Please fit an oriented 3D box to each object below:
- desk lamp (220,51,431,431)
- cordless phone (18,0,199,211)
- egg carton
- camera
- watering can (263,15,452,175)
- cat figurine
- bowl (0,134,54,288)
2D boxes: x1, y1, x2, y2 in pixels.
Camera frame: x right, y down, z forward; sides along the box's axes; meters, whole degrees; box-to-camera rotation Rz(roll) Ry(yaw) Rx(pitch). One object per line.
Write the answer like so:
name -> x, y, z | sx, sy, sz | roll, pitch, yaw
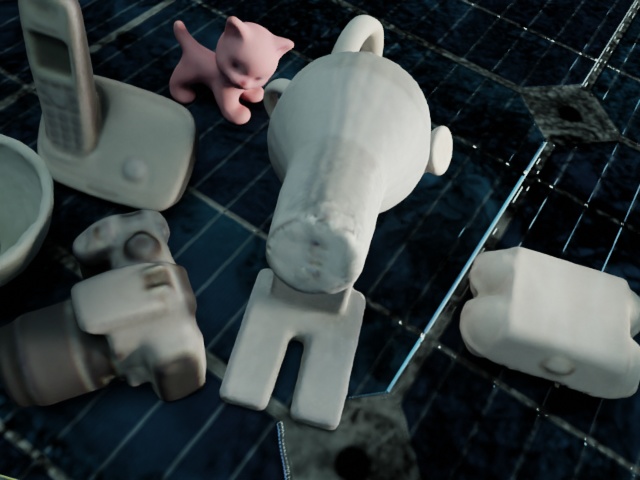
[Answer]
desk lamp -> 0.004, 0.001, 0.418 | 0.118, 0.213, 0.203 | 13, 55, 2
cordless phone -> -0.182, -0.119, 0.495 | 0.147, 0.185, 0.094 | 16, 55, 4
egg carton -> 0.195, 0.070, 0.484 | 0.150, 0.069, 0.107 | 17, 55, 4
camera -> -0.166, 0.054, 0.428 | 0.137, 0.101, 0.143 | -17, 59, -18
watering can -> 0.030, -0.104, 0.506 | 0.173, 0.194, 0.101 | 9, 55, -1
cat figurine -> -0.096, -0.190, 0.597 | 0.127, 0.118, 0.067 | 21, 55, 7
bowl -> -0.298, -0.008, 0.470 | 0.167, 0.075, 0.167 | 4, 55, -5
